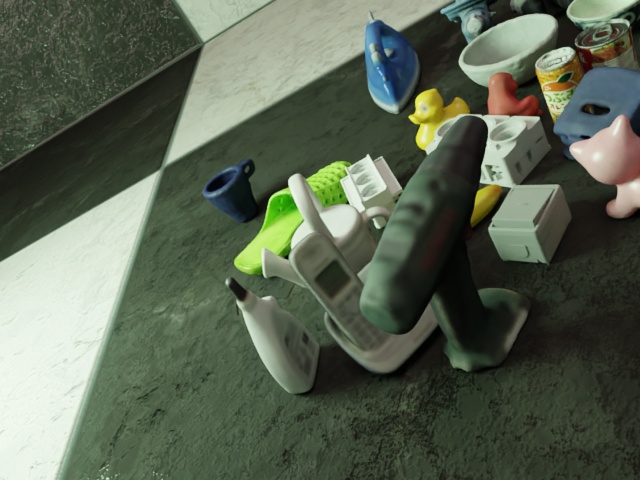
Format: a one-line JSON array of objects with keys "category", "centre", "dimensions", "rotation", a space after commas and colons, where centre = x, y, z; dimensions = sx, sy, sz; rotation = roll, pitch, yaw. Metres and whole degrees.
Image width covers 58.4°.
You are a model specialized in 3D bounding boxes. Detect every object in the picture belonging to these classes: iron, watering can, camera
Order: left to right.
[{"category": "watering can", "centre": [0.007, 0.004, 0.731], "dimensions": [0.173, 0.194, 0.100], "rotation": [-40, 32, -9]}, {"category": "iron", "centre": [0.132, -0.379, 1.192], "dimensions": [0.118, 0.142, 0.258], "rotation": [-22, 33, 20]}, {"category": "camera", "centre": [0.445, -0.465, 1.058], "dimensions": [0.143, 0.101, 0.136], "rotation": [-30, 31, 7]}]

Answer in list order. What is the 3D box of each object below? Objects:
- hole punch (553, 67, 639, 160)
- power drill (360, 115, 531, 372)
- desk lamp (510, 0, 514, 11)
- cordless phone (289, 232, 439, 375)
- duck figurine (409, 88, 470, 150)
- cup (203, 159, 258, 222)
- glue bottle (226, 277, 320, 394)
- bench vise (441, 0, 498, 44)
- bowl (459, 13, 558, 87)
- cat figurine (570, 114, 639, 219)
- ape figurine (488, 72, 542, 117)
[{"category": "hole punch", "centre": [0.359, -0.154, 0.720], "dimensions": [0.101, 0.091, 0.108], "rotation": [-39, 31, -8]}, {"category": "power drill", "centre": [0.136, 0.021, 0.574], "dimensions": [0.075, 0.209, 0.230], "rotation": [5, 49, 46]}, {"category": "desk lamp", "centre": [0.450, -0.598, 1.127], "dimensions": [0.202, 0.214, 0.118], "rotation": [-11, 38, 33]}, {"category": "cordless phone", "centre": [0.057, 0.044, 0.638], "dimensions": [0.148, 0.185, 0.093], "rotation": [-45, 33, -18]}, {"category": "duck figurine", "centre": [0.196, -0.213, 0.959], "dimensions": [0.104, 0.086, 0.077], "rotation": [-36, 31, -3]}, {"category": "cup", "centre": [-0.155, -0.091, 1.110], "dimensions": [0.118, 0.095, 0.091], "rotation": [-47, 33, -19]}, {"category": "glue bottle", "centre": [-0.059, 0.104, 0.676], "dimensions": [0.037, 0.173, 0.078], "rotation": [-18, 35, 25]}, {"category": "bench vise", "centre": [0.293, -0.471, 1.093], "dimensions": [0.121, 0.220, 0.207], "rotation": [-29, 32, 9]}, {"category": "bowl", "centre": [0.328, -0.310, 0.979], "dimensions": [0.167, 0.075, 0.167], "rotation": [-24, 33, 17]}, {"category": "cat figurine", "centre": [0.334, -0.075, 0.608], "dimensions": [0.067, 0.118, 0.127], "rotation": [-37, 31, -4]}, {"category": "ape figurine", "centre": [0.285, -0.214, 0.870], "dimensions": [0.076, 0.092, 0.077], "rotation": [-34, 31, 1]}]
